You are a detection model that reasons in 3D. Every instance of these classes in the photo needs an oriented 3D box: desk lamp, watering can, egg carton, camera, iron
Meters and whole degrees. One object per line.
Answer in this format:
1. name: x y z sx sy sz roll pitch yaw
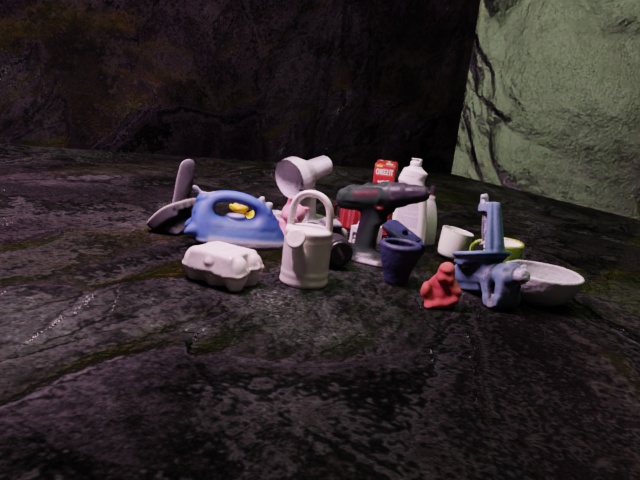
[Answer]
1. desk lamp: -0.036 -0.147 1.721 0.117 0.213 0.204 18 17 39
2. watering can: -0.023 -0.004 1.164 0.101 0.194 0.172 5 13 -7
3. egg carton: -0.191 0.049 1.127 0.150 0.069 0.107 13 15 24
4. camera: 0.012 0.005 1.350 0.143 0.101 0.136 2 14 -19
5. iron: -0.200 -0.056 1.410 0.259 0.141 0.118 3 14 -15

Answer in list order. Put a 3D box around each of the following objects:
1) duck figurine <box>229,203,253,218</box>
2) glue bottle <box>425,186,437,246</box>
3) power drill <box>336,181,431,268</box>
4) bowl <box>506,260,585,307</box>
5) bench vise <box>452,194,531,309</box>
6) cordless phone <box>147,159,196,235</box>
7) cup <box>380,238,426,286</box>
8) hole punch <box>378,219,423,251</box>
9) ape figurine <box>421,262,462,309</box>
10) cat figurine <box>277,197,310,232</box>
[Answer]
1. duck figurine: -0.220 -0.081 1.627 0.077 0.086 0.105 18 17 38
2. glue bottle: 0.318 -0.074 1.682 0.037 0.173 0.078 3 14 -17
3. power drill: 0.145 -0.044 1.390 0.228 0.208 0.076 13 15 23
4. bowl: 0.478 0.101 1.240 0.167 0.075 0.167 7 13 -1
5. bench vise: 0.372 0.022 1.203 0.122 0.220 0.206 -5 18 -40
6. cordless phone: -0.371 -0.115 1.472 0.094 0.185 0.148 10 14 12
7. cup: 0.182 0.049 1.263 0.118 0.095 0.091 -2 16 -33
8. hole punch: 0.216 -0.001 1.501 0.100 0.091 0.109 13 15 26
9. ape figurine: 0.244 0.089 1.135 0.077 0.092 0.076 14 15 29
10. cat figurine: -0.094 -0.061 1.535 0.128 0.118 0.067 7 13 0
